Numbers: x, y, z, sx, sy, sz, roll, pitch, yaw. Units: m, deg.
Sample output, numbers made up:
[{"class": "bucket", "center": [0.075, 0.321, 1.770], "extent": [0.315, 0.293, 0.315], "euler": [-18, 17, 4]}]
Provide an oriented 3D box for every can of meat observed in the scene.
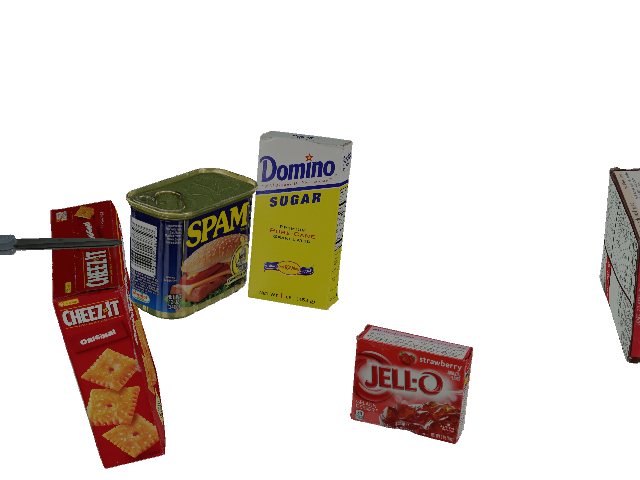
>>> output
[{"class": "can of meat", "center": [-0.095, 0.001, 0.785], "extent": [0.058, 0.084, 0.101], "euler": [19, 26, 30]}]

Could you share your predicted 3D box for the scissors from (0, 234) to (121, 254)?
[{"class": "scissors", "center": [-0.273, 0.010, 0.871], "extent": [0.202, 0.016, 0.096], "euler": [5, 24, 6]}]

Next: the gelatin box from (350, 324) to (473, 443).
[{"class": "gelatin box", "center": [0.070, 0.112, 0.830], "extent": [0.089, 0.073, 0.030], "euler": [11, 22, 18]}]

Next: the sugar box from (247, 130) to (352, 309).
[{"class": "sugar box", "center": [-0.022, -0.022, 1.120], "extent": [0.093, 0.176, 0.048], "euler": [8, 15, 14]}]

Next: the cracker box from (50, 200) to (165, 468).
[{"class": "cracker box", "center": [-0.212, 0.092, 1.068], "extent": [0.072, 0.214, 0.164], "euler": [-12, 34, -8]}]

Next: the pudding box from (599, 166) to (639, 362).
[{"class": "pudding box", "center": [0.212, 0.013, 0.699], "extent": [0.039, 0.090, 0.113], "euler": [-1, 28, 4]}]
